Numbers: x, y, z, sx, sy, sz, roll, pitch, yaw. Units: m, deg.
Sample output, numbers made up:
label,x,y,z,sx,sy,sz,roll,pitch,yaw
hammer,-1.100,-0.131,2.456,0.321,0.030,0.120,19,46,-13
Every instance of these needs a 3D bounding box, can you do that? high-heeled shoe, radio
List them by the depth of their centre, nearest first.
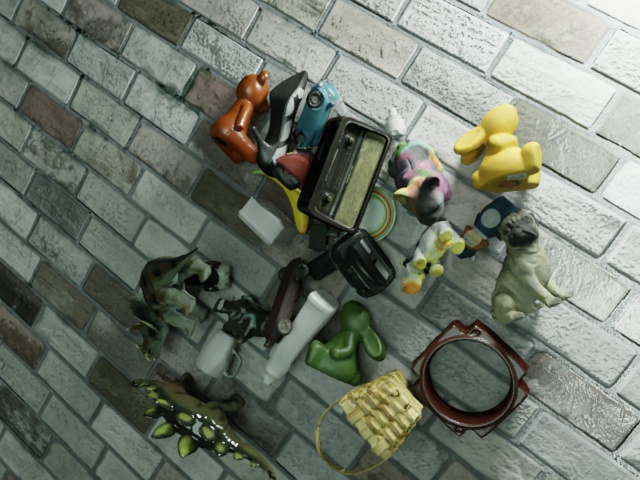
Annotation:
label,x,y,z,sx,sy,sz,roll,pitch,yaw
radio,0.049,-0.140,1.137,0.073,0.131,0.229,15,84,63
high-heeled shoe,-0.071,-0.263,1.229,0.086,0.145,0.249,14,58,40

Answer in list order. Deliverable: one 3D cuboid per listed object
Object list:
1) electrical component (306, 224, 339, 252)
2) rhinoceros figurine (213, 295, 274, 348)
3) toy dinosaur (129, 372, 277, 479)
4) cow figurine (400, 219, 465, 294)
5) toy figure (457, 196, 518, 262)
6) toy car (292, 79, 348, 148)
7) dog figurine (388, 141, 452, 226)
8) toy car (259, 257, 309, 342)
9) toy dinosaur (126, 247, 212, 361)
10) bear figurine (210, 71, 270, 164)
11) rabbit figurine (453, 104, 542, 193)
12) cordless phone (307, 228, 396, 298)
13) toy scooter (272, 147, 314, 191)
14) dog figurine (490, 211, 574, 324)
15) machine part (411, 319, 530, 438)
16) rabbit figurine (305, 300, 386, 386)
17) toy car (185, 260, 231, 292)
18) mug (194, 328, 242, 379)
label,x,y,z,sx,sy,sz,roll,pitch,yaw
electrical component,-0.003,-0.004,1.238,0.094,0.021,0.063,10,95,19
rhinoceros figurine,-0.166,0.188,1.274,0.191,0.073,0.112,12,96,19
toy dinosaur,-0.273,0.427,1.251,0.472,0.198,0.105,18,100,20
cow figurine,0.221,0.032,1.128,0.068,0.098,0.167,32,110,-20
toy figure,0.333,-0.022,1.101,0.154,0.057,0.064,-49,37,16
toy car,0.008,-0.268,1.191,0.103,0.109,0.161,22,108,1
dog figurine,0.192,-0.119,1.064,0.108,0.219,0.191,-22,84,15
toy car,-0.075,0.134,1.207,0.089,0.053,0.202,-26,40,55
toy dinosaur,-0.360,0.116,1.251,0.192,0.131,0.404,20,131,4
bear figurine,-0.167,-0.290,1.260,0.120,0.131,0.196,7,60,52
rabbit figurine,0.357,-0.184,1.075,0.162,0.121,0.173,-8,74,29
cordless phone,0.060,0.072,1.195,0.184,0.089,0.146,-32,100,36
toy scooter,-0.008,-0.143,1.193,0.183,0.075,0.135,42,90,-23
dog figurine,0.379,0.056,1.059,0.172,0.121,0.190,-32,75,28
machine part,0.304,0.280,1.099,0.201,0.087,0.201,44,104,12
rabbit figurine,0.065,0.220,1.172,0.159,0.121,0.170,23,83,19
toy car,-0.313,0.084,1.335,0.202,0.056,0.073,4,99,21
mug,-0.236,0.274,1.298,0.110,0.080,0.107,28,91,23
